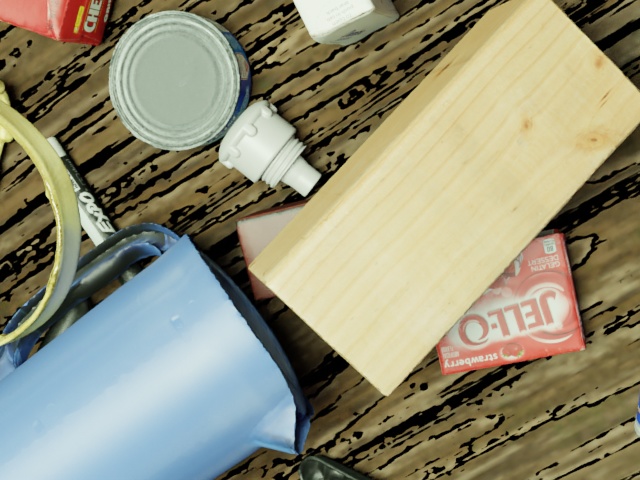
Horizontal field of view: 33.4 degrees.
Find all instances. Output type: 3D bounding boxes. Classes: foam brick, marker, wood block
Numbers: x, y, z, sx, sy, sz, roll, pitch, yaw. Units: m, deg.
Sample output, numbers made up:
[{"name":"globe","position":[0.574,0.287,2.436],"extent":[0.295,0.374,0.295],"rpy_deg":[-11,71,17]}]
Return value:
[{"name":"foam brick","position":[-0.004,0.001,0.660],"extent":[0.078,0.053,0.051],"rpy_deg":[-13,95,15]},{"name":"marker","position":[-0.150,-0.014,0.706],"extent":[0.020,0.020,0.121],"rpy_deg":[-34,90,15]},{"name":"wood block","position":[0.065,-0.027,0.583],"extent":[0.090,0.091,0.206],"rpy_deg":[43,87,-9]}]

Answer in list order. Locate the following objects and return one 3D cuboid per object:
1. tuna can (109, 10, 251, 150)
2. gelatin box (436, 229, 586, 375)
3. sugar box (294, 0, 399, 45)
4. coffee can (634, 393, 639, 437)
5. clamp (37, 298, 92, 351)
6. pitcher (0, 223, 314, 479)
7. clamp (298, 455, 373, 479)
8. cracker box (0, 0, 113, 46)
[{"name":"tuna can","position":[-0.087,-0.100,0.673],"extent":[0.086,0.033,0.086],"rpy_deg":[2,98,12]},{"name":"gelatin box","position":[0.111,0.038,0.650],"extent":[0.089,0.030,0.073],"rpy_deg":[-11,95,14]},{"name":"sugar box","position":[-0.016,-0.199,0.613],"extent":[0.048,0.093,0.176],"rpy_deg":[-23,92,16]},{"name":"coffee can","position":[0.232,0.044,0.587],"extent":[0.103,0.102,0.140],"rpy_deg":[5,99,12]},{"name":"clamp","position":[-0.229,0.143,0.716],"extent":[0.165,0.036,0.210],"rpy_deg":[-5,79,16]},{"name":"pitcher","position":[-0.139,0.108,0.635],"extent":[0.243,0.149,0.145],"rpy_deg":[-35,107,-3]},{"name":"clamp","position":[0.061,0.177,0.659],"extent":[0.171,0.120,0.039],"rpy_deg":[11,114,-11]},{"name":"cracker box","position":[-0.221,-0.232,0.664],"extent":[0.214,0.072,0.164],"rpy_deg":[20,101,10]}]
